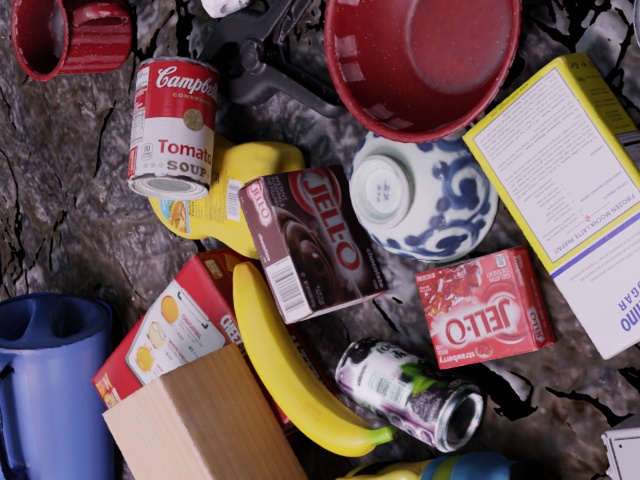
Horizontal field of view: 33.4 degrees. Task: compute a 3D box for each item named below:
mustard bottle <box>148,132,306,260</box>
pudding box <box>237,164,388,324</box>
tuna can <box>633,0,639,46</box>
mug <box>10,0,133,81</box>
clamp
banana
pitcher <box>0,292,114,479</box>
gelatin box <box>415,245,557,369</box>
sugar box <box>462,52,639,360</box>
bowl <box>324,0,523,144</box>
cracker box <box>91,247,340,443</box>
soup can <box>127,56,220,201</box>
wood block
[{"bbox_3d":[-0.097,-0.046,0.925,0.192,0.058,0.096,14,106,40],"label":"mustard bottle"},{"bbox_3d":[-0.006,0.001,0.827,0.039,0.089,0.113,-25,82,45],"label":"pudding box"},{"bbox_3d":[0.227,-0.132,0.618,0.086,0.033,0.086,11,106,42],"label":"tuna can"},{"bbox_3d":[-0.222,-0.200,0.995,0.117,0.081,0.093,-15,88,44],"label":"mug"},{"bbox_3d":[-0.039,-0.142,0.864,0.172,0.039,0.120,-15,83,50],"label":"clamp"},{"bbox_3d":[-0.015,0.102,0.826,0.198,0.037,0.070,45,116,28],"label":"banana"},{"bbox_3d":[-0.275,0.186,1.074,0.145,0.149,0.243,36,131,57],"label":"pitcher"},{"bbox_3d":[0.116,0.049,0.763,0.089,0.030,0.073,-18,86,44],"label":"gelatin box"},{"bbox_3d":[0.176,-0.023,0.682,0.093,0.048,0.176,-42,74,40],"label":"sugar box"},{"bbox_3d":[0.080,-0.146,0.733,0.162,0.055,0.162,3,95,41],"label":"bowl"},{"bbox_3d":[-0.099,0.132,0.956,0.214,0.071,0.164,-47,69,37],"label":"cracker box"},{"bbox_3d":[-0.119,-0.089,0.867,0.069,0.068,0.102,-10,71,44],"label":"soup can"},{"bbox_3d":[-0.072,0.199,0.840,0.091,0.090,0.206,-36,80,40],"label":"wood block"}]
